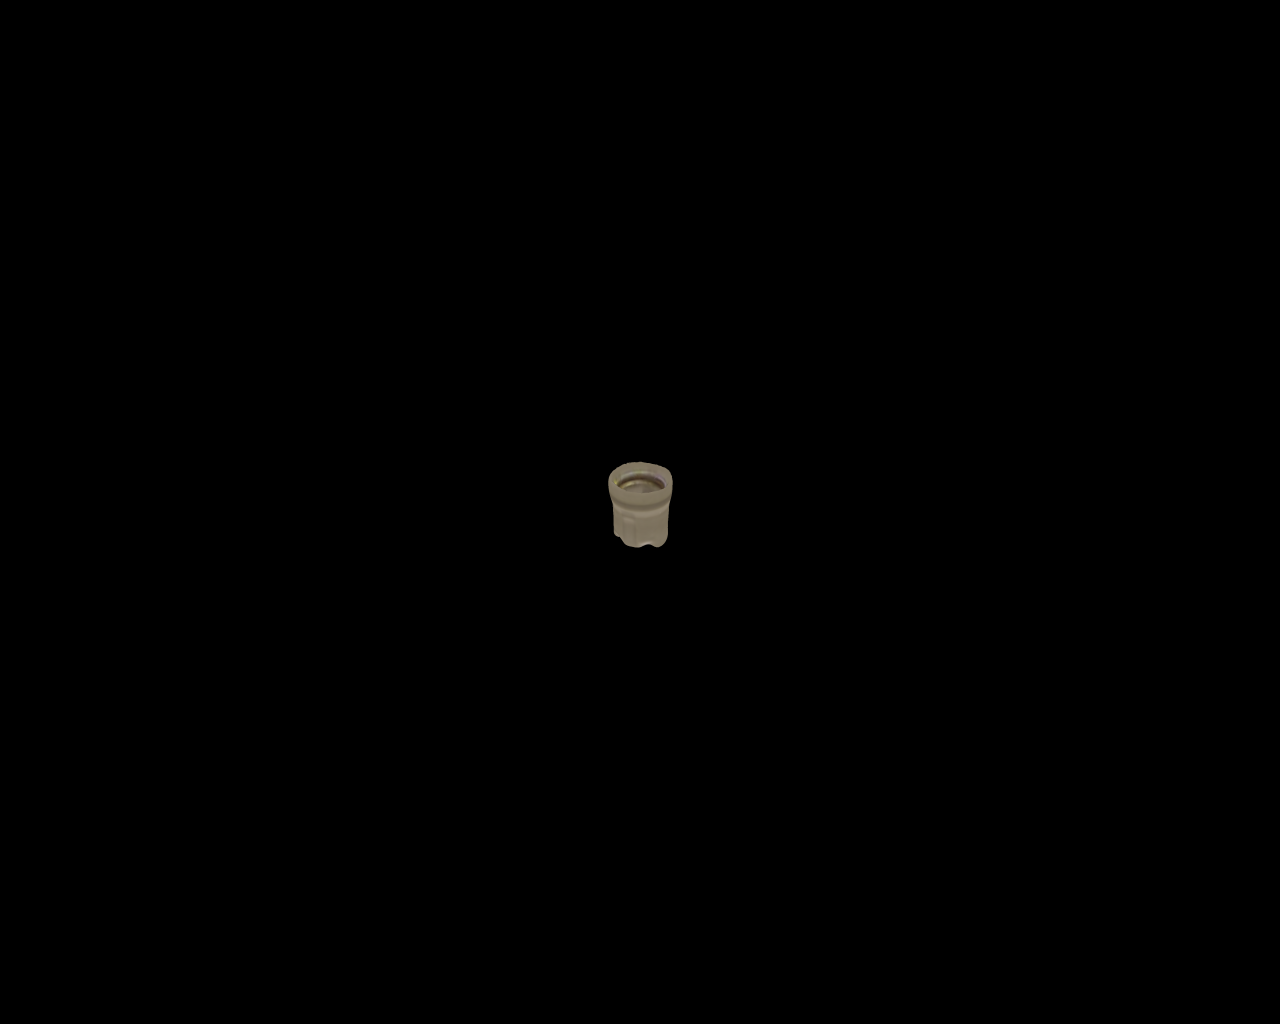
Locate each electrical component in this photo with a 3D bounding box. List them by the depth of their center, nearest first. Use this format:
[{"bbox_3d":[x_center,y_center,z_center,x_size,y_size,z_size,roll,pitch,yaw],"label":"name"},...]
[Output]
[{"bbox_3d":[0.001,-0.003,0.650,0.040,0.046,0.040,0,33,0],"label":"electrical component"}]
